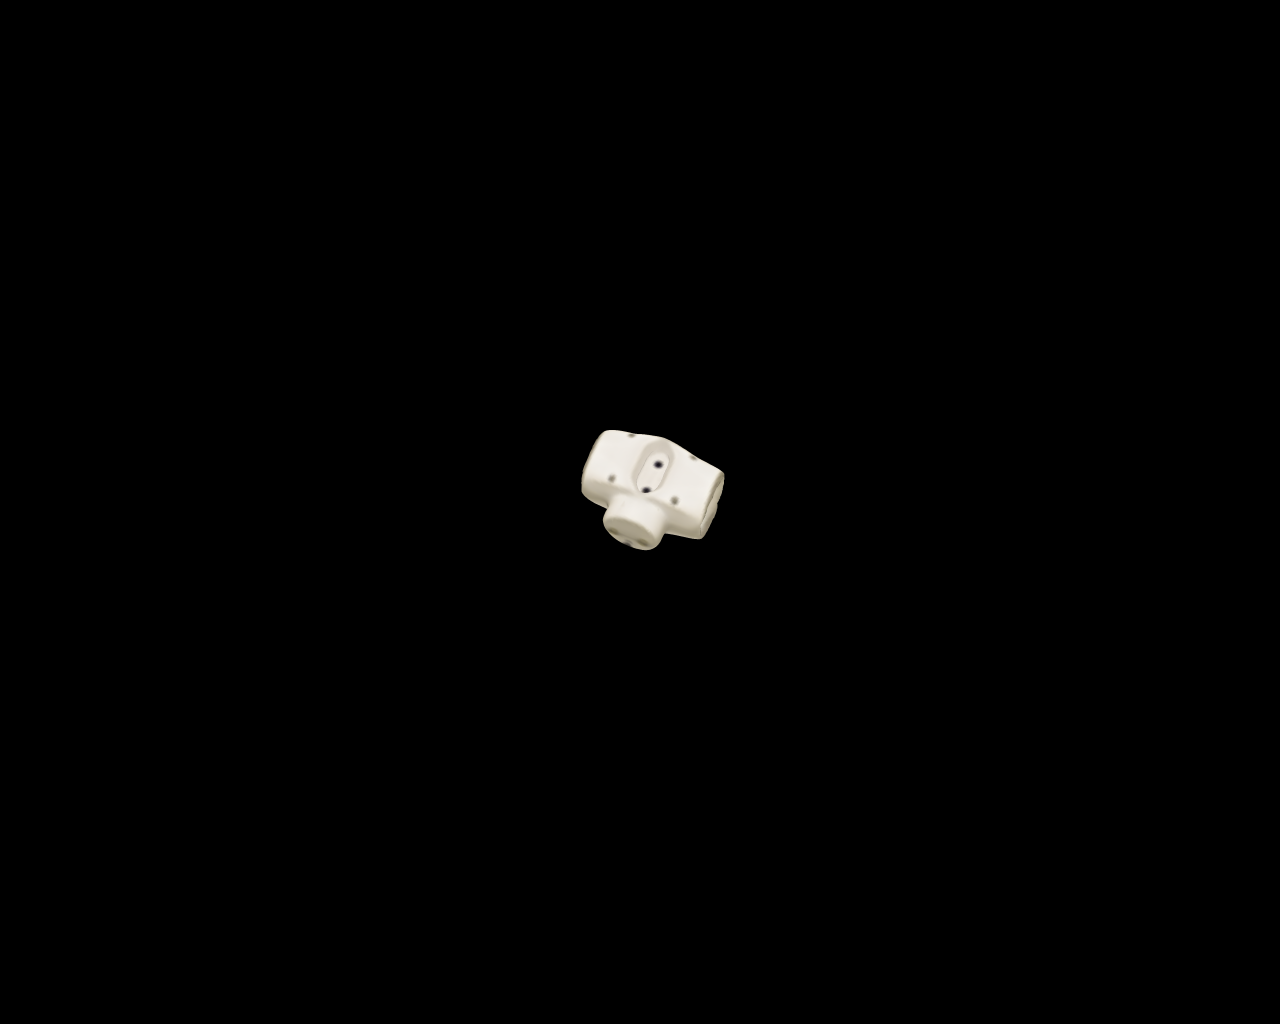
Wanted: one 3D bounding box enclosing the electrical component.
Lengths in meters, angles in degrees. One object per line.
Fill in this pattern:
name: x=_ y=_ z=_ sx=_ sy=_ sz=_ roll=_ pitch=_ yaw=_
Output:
electrical component: x=0.001 y=-0.003 z=0.650 sx=0.077 sy=0.079 sz=0.043 roll=22 pitch=-25 yaw=10
